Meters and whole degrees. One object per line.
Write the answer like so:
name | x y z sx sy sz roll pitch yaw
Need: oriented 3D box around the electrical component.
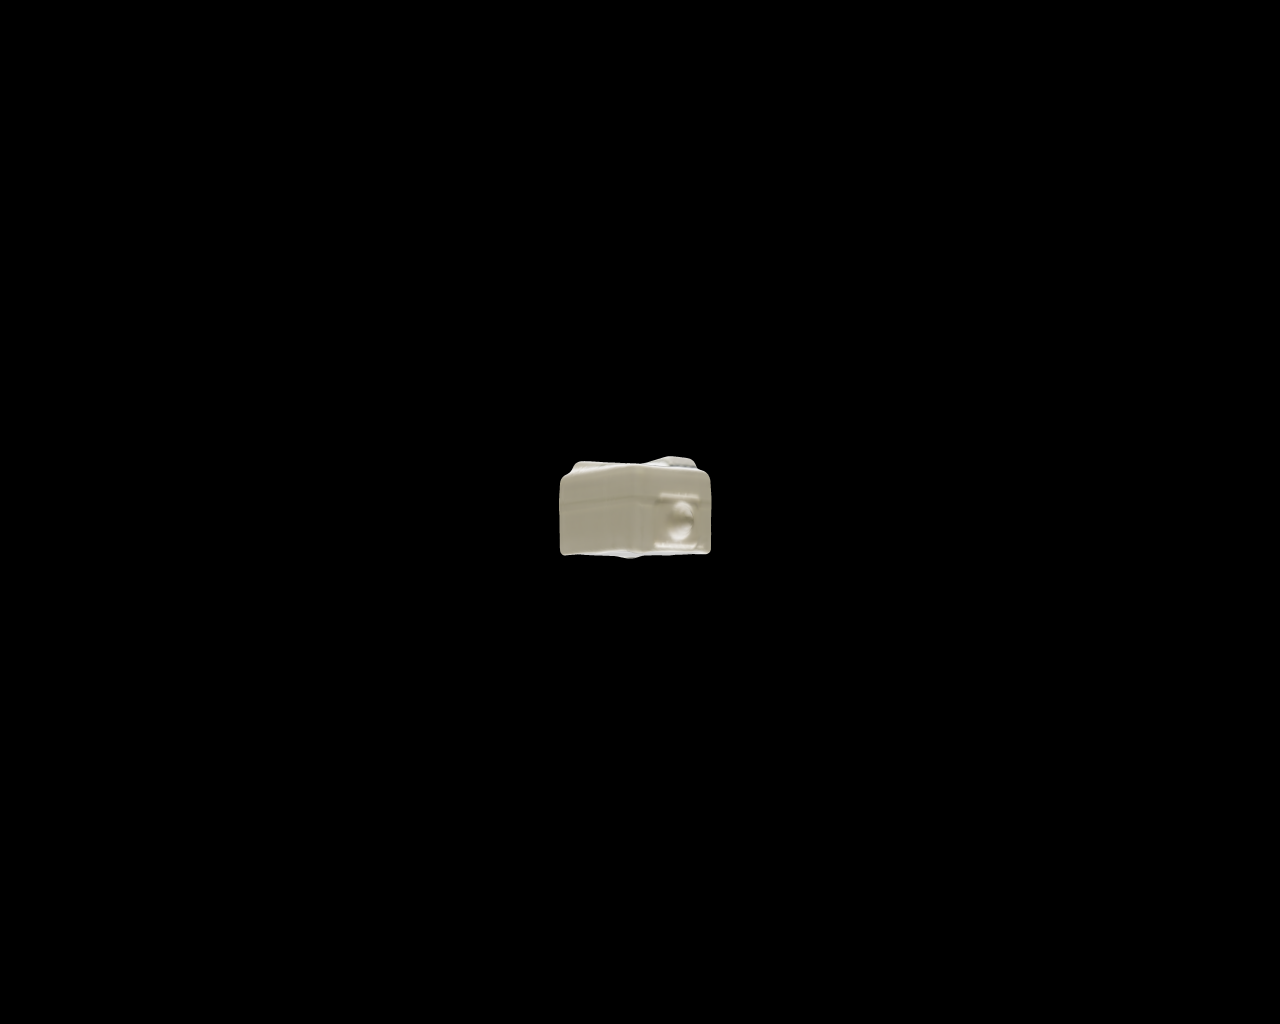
electrical component | 0.001 -0.003 0.650 0.062 0.061 0.096 4 -6 -39
